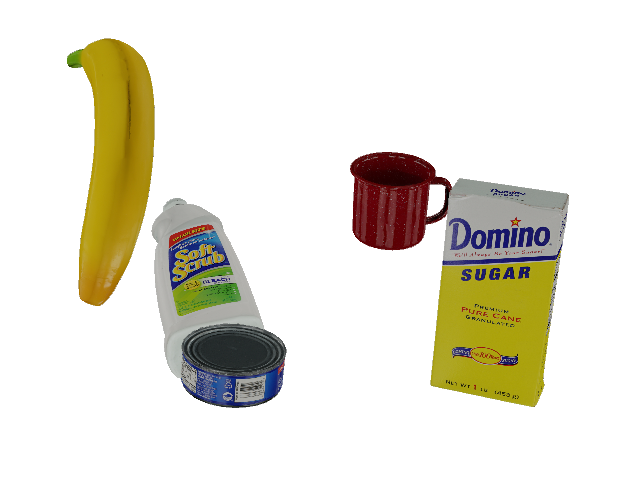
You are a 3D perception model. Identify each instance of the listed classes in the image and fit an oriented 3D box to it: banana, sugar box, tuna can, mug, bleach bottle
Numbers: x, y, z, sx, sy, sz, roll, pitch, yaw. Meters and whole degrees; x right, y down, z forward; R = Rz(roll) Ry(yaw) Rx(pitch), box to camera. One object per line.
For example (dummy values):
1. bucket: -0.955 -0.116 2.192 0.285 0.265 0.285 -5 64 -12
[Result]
1. banana: -0.126 -0.058 0.654 0.037 0.198 0.070 12 -39 -30
2. sugar box: 0.145 0.043 0.877 0.093 0.176 0.048 9 24 17
3. tuna can: -0.072 0.102 0.877 0.086 0.034 0.086 5 22 -2
4. mug: 0.089 -0.043 1.178 0.117 0.081 0.093 -4 29 -11
5. bleach bottle: -0.136 0.035 1.123 0.102 0.068 0.251 -12 37 -13
